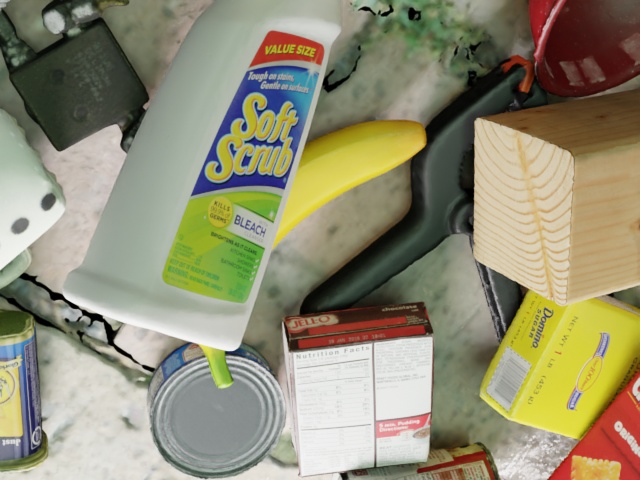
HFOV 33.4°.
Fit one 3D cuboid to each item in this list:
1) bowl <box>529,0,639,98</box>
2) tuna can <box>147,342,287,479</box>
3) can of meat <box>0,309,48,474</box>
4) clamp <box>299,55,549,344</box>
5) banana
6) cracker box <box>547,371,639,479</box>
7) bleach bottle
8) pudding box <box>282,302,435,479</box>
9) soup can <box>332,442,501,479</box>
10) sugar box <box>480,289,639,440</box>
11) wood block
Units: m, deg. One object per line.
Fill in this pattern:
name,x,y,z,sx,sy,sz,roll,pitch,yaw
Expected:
bowl,0.177,-0.158,0.611,0.162,0.055,0.162,-25,153,-14
tuna can,-0.066,0.105,0.673,0.086,0.034,0.086,-4,109,-12
can of meat,-0.213,0.089,0.620,0.102,0.057,0.084,-3,106,-13
clamp,0.082,-0.014,0.669,0.164,0.036,0.210,7,109,-16
banana,-0.021,-0.008,0.640,0.069,0.037,0.198,39,91,-1
cracker box,0.229,0.186,0.707,0.164,0.072,0.214,16,121,-30
bleach bottle,-0.049,-0.072,0.578,0.102,0.068,0.251,23,84,-48
pudding box,0.025,0.095,0.671,0.090,0.039,0.113,-5,123,-4
soup can,0.064,0.176,0.709,0.102,0.068,0.068,-7,109,-11
sugar box,0.197,0.090,0.709,0.176,0.048,0.093,20,102,-29
wood block,0.203,-0.037,0.637,0.205,0.090,0.091,-12,113,-24
